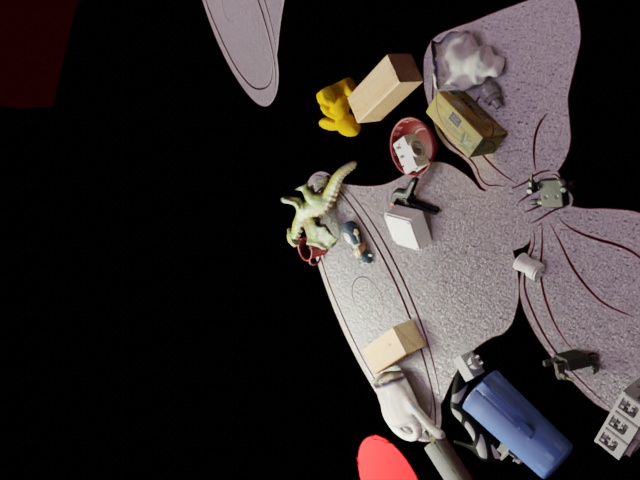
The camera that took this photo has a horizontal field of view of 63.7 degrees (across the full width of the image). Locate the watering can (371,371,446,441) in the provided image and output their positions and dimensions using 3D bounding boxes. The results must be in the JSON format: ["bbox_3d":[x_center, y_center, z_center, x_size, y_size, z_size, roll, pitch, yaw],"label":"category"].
[{"bbox_3d":[0.267,0.516,1.609,0.226,0.104,0.342,69,157,11],"label":"watering can"}]

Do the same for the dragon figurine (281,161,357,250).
[{"bbox_3d":[0.005,-0.089,1.768,0.405,0.123,0.244,-24,82,42],"label":"dragon figurine"}]

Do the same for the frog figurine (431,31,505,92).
[{"bbox_3d":[0.345,-0.418,1.199,0.159,0.123,0.137,-1,94,19],"label":"frog figurine"}]
